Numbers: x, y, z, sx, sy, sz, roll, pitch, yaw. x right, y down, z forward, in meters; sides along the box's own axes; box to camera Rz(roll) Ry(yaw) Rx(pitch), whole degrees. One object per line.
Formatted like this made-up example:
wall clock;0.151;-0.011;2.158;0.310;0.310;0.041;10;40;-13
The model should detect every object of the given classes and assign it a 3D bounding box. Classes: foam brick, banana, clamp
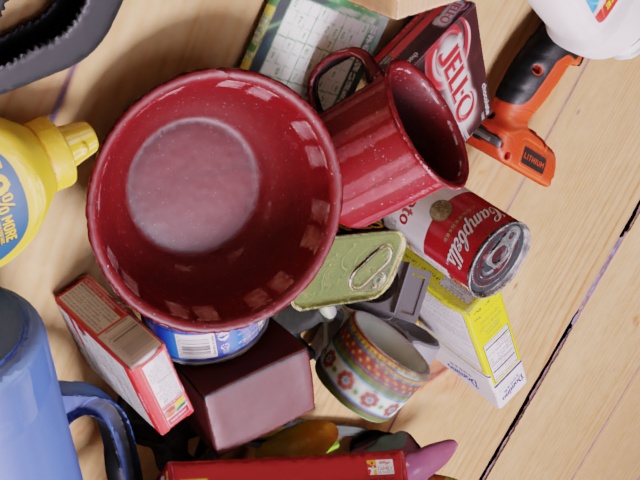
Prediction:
foam brick;-0.050;0.095;0.707;0.078;0.053;0.051;-23;123;-22
banana;-0.020;0.163;0.830;0.069;0.037;0.198;-34;171;-6
clamp;-0.114;-0.149;0.551;0.210;0.036;0.164;-51;145;3

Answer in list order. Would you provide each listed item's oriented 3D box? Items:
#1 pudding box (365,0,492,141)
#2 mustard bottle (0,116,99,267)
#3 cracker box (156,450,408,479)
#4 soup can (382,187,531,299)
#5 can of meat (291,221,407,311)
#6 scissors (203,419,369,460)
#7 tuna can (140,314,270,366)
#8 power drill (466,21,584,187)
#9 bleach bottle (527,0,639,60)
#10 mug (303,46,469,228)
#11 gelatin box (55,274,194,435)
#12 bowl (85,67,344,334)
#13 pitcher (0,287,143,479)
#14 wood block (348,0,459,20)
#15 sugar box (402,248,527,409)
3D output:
pudding box;0.082;-0.110;0.782;0.090;0.039;0.113;-47;146;-21
mustard bottle;-0.201;-0.017;0.550;0.191;0.058;0.096;-30;133;-28
cracker box;-0.047;0.214;0.771;0.164;0.072;0.214;1;155;-19
soup can;0.106;-0.009;0.846;0.068;0.102;0.068;-27;137;-29
can of meat;-0.005;0.001;0.750;0.101;0.084;0.057;-6;123;-44
scissors;-0.032;0.180;0.927;0.096;0.016;0.201;-52;143;1
tuna can;-0.077;0.041;0.705;0.086;0.086;0.034;-30;136;-27
power drill;0.203;-0.141;0.881;0.184;0.057;0.188;18;103;-48
bleach bottle;0.147;-0.184;0.606;0.102;0.068;0.250;-56;143;-2
mug;0.033;-0.069;0.698;0.082;0.117;0.093;-27;-172;29
gelatin box;-0.124;0.072;0.678;0.030;0.089;0.073;-38;141;-22
bowl;-0.069;-0.027;0.656;0.161;0.055;0.162;-6;106;-23
pitcher;-0.194;0.144;0.638;0.145;0.149;0.243;3;125;2
wood block;0.049;-0.242;0.589;0.090;0.090;0.206;-24;130;-33
sugar box;0.126;0.072;0.941;0.048;0.093;0.176;-44;143;-10
